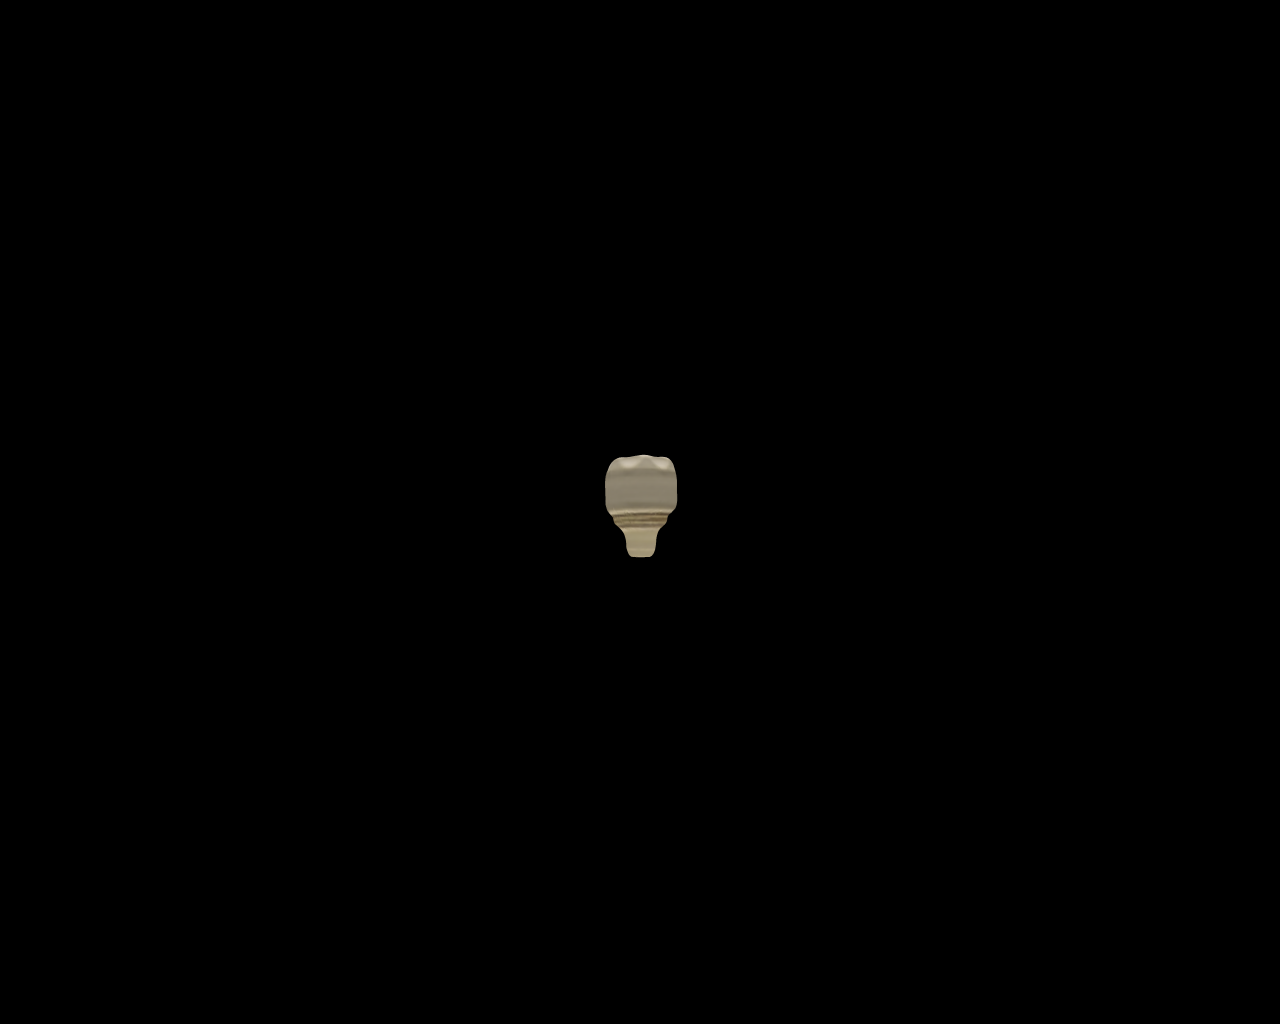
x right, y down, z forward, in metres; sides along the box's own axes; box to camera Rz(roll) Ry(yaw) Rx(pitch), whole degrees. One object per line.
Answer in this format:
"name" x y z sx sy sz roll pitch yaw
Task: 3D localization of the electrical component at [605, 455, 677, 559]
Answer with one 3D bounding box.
"electrical component" 0.001 -0.003 0.650 0.043 0.062 0.043 0 -4 0
